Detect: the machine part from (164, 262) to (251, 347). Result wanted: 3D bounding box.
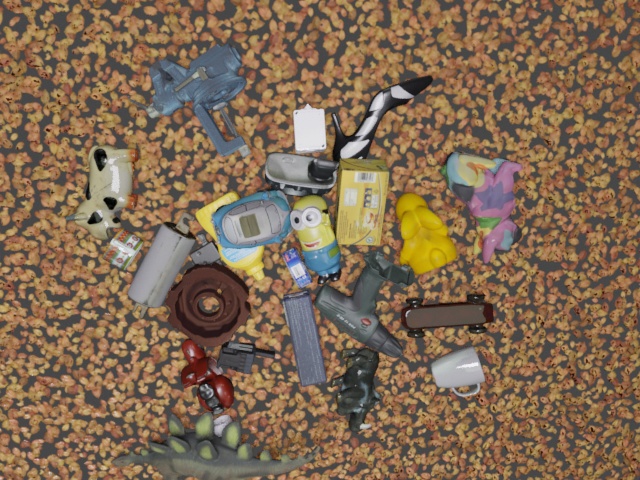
[{"bbox_3d":[-0.234,0.134,1.135,0.179,0.056,0.179,-1,107,-4],"label":"machine part"}]

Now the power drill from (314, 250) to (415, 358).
[{"bbox_3d":[0.118,0.133,1.137,0.232,0.086,0.207,29,128,-1],"label":"power drill"}]

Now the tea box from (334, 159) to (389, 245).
[{"bbox_3d":[0.083,-0.076,1.102,0.098,0.068,0.169,3,121,-5],"label":"tea box"}]

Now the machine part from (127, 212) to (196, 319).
[{"bbox_3d":[-0.329,0.051,1.116,0.079,0.079,0.243,27,97,-8],"label":"machine part"}]

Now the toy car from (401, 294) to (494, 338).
[{"bbox_3d":[0.280,0.166,1.189,0.202,0.053,0.089,-5,88,0],"label":"toy car"}]

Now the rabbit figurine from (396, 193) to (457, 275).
[{"bbox_3d":[0.203,-0.019,1.119,0.122,0.162,0.173,-21,82,12],"label":"rabbit figurine"}]

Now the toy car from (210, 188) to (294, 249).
[{"bbox_3d":[-0.131,-0.037,1.045,0.162,0.103,0.109,-14,98,-6],"label":"toy car"}]

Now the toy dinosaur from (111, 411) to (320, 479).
[{"bbox_3d":[-0.223,0.459,1.118,0.472,0.105,0.198,-2,120,10],"label":"toy dinosaur"}]

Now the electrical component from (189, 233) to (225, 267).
[{"bbox_3d":[-0.245,0.034,1.146,0.063,0.021,0.094,-29,102,2],"label":"electrical component"}]

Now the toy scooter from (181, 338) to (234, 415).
[{"bbox_3d":[-0.242,0.298,1.132,0.075,0.135,0.183,-28,101,-1],"label":"toy scooter"}]

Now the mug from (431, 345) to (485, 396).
[{"bbox_3d":[0.308,0.299,1.204,0.107,0.081,0.109,-15,107,9],"label":"mug"}]

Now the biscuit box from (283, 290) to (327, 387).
[{"bbox_3d":[-0.033,0.215,1.171,0.063,0.059,0.202,-11,99,-3],"label":"biscuit box"}]

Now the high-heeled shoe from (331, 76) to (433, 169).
[{"bbox_3d":[0.135,-0.231,1.103,0.249,0.086,0.145,-22,102,5],"label":"high-heeled shoe"}]

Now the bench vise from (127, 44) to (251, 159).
[{"bbox_3d":[-0.224,-0.258,1.053,0.224,0.129,0.240,-31,93,0],"label":"bench vise"}]

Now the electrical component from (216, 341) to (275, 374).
[{"bbox_3d":[-0.160,0.253,1.163,0.119,0.075,0.047,12,97,-9],"label":"electrical component"}]

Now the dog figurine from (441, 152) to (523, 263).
[{"bbox_3d":[0.338,-0.067,1.131,0.192,0.108,0.219,7,101,-6],"label":"dog figurine"}]

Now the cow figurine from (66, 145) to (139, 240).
[{"bbox_3d":[-0.435,-0.094,1.082,0.127,0.085,0.194,5,101,-11],"label":"cow figurine"}]

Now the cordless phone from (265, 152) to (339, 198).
[{"bbox_3d":[-0.036,-0.136,1.049,0.147,0.184,0.088,9,88,-6],"label":"cordless phone"}]

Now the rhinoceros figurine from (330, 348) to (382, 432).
[{"bbox_3d":[0.084,0.331,1.196,0.112,0.073,0.190,7,97,-16],"label":"rhinoceros figurine"}]

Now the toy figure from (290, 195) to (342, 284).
[{"bbox_3d":[-0.006,-0.002,1.086,0.082,0.089,0.180,-19,112,3],"label":"toy figure"}]
